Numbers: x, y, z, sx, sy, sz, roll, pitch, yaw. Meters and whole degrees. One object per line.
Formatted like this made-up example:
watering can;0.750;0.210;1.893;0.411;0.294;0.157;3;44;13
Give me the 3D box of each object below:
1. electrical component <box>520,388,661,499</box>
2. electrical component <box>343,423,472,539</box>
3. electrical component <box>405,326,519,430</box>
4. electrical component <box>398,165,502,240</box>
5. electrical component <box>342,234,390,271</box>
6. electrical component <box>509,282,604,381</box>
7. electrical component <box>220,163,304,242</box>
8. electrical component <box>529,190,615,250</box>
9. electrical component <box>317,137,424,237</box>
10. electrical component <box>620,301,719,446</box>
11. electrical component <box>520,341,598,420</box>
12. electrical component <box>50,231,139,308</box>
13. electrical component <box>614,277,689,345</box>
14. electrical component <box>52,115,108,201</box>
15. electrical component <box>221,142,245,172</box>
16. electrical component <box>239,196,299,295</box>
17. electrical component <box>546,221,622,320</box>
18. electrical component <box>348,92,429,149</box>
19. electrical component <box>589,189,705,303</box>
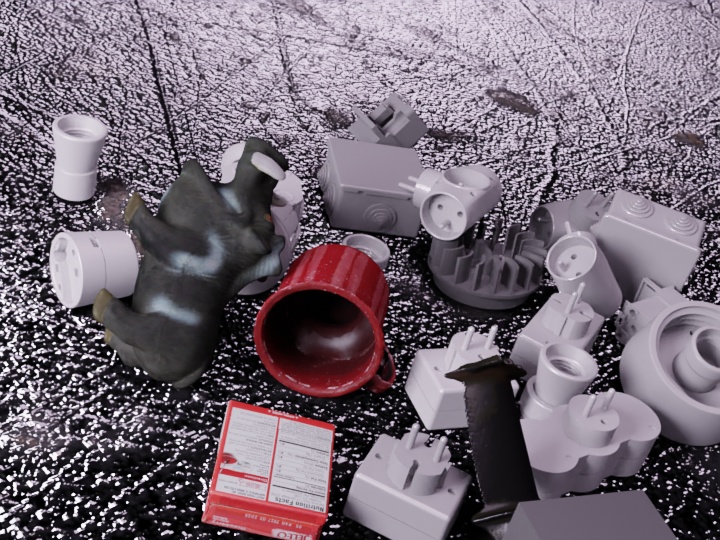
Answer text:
electrical component;0.158;0.113;0.755;0.138;0.073;0.052;-11;41;-35
electrical component;0.035;0.129;0.677;0.066;0.076;0.047;24;34;13
electrical component;0.079;0.071;0.781;0.066;0.076;0.047;-1;36;-24
electrical component;0.072;-0.065;0.931;0.079;0.044;0.077;22;32;22
electrical component;0.000;0.000;0.880;0.040;0.046;0.040;12;33;-8
electrical component;0.163;0.044;0.858;0.047;0.075;0.083;28;35;17
electrical component;-0.087;-0.053;0.917;0.080;0.051;0.080;11;33;-8
electrical component;0.212;-0.049;1.017;0.077;0.079;0.043;0;56;-23
electrical component;0.013;-0.076;0.997;0.100;0.048;0.099;7;34;-15
electrical component;0.265;0.075;0.836;0.108;0.060;0.108;6;57;-9
electrical component;0.148;0.088;0.805;0.045;0.055;0.045;11;33;-8
electrical component;-0.195;-0.002;0.793;0.047;0.055;0.055;-8;40;-38
electrical component;0.258;0.049;0.925;0.064;0.042;0.081;-15;43;-33
electrical component;-0.236;-0.091;0.896;0.044;0.065;0.044;11;33;-7
electrical component;-0.095;-0.098;0.989;0.048;0.048;0.062;25;27;14
electrical component;-0.089;-0.025;0.851;0.080;0.080;0.051;19;27;4
electrical component;0.190;-0.006;0.928;0.043;0.077;0.079;-22;51;18
electrical component;0.031;-0.139;1.073;0.042;0.064;0.081;51;4;40
electrical component;0.253;-0.016;0.968;0.100;0.099;0.048;23;46;10
